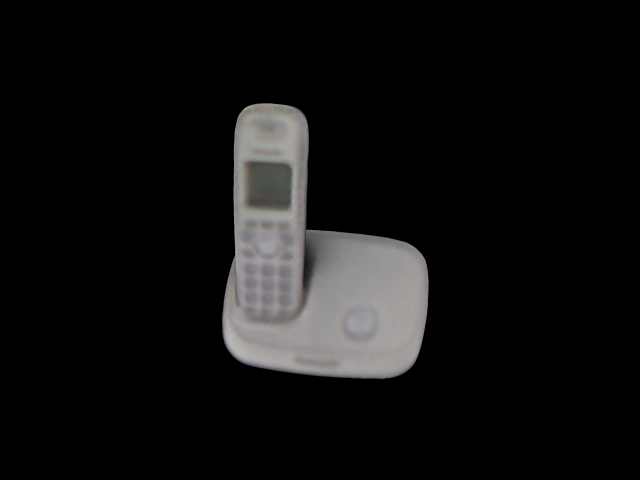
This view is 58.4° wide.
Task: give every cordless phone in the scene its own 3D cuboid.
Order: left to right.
[{"bbox_3d":[0.004,0.001,0.400,0.147,0.185,0.094,3,26,7],"label":"cordless phone"}]
